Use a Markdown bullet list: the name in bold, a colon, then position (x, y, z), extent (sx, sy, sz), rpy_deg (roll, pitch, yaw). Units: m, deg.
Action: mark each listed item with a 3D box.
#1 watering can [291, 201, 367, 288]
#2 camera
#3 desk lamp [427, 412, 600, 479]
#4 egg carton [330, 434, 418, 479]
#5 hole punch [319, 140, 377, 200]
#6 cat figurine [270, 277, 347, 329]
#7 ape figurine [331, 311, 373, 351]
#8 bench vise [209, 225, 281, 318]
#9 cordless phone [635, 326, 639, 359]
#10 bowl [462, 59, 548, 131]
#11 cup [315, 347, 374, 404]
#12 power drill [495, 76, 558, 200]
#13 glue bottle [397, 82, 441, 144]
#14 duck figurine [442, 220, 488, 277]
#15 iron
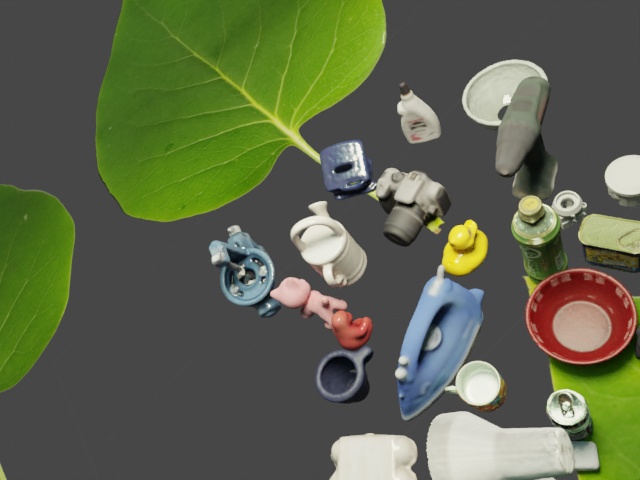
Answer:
- **watering can**: position (0.008, 0.005, 1.121), extent (0.101, 0.195, 0.172), rpy_deg (-37, 51, 4)
- **camera**: position (0.165, -0.067, 1.139), extent (0.142, 0.101, 0.137), rpy_deg (21, 73, 36)
- **desk lamp**: position (0.270, 0.305, 0.786), extent (0.202, 0.214, 0.118), rpy_deg (-10, 58, 23)
- **egg carton**: position (0.087, 0.373, 0.937), extent (0.150, 0.070, 0.107), rpy_deg (-11, 57, 23)
- **hole punch**: position (0.060, -0.154, 1.254), extent (0.108, 0.091, 0.101), rpy_deg (-15, 56, 20)
- **cat figurine**: position (-0.028, 0.114, 1.124), extent (0.127, 0.118, 0.067), rpy_deg (14, 69, 34)
- **ape figurine**: position (0.052, 0.162, 1.069), extent (0.077, 0.092, 0.076), rpy_deg (14, 69, 34)
- **bench vise**: position (-0.177, 0.047, 1.179), extent (0.121, 0.220, 0.206), rpy_deg (-45, 51, -2)
- **cordless phone**: position (0.500, 0.102, 0.802), extent (0.093, 0.186, 0.148), rpy_deg (9, 67, 32)
- **bowl**: position (0.381, -0.281, 1.168), extent (0.167, 0.075, 0.167), rpy_deg (-13, 57, 21)
- **cup**: position (0.059, 0.242, 1.015), extent (0.118, 0.095, 0.091), rpy_deg (-44, 51, -1)
- **power drill**: position (0.368, -0.162, 1.017), extent (0.075, 0.209, 0.230), rpy_deg (5, 65, 31)
- **glue bottle**: position (0.196, -0.269, 1.197), extent (0.078, 0.174, 0.037), rpy_deg (-13, 57, 22)
- **duck figurine**: position (0.259, 0.011, 1.051), extent (0.077, 0.086, 0.104), rpy_deg (31, 80, 38)
- **iron**: position (0.178, 0.171, 0.963), extent (0.118, 0.142, 0.258), rpy_deg (16, 71, 35)
